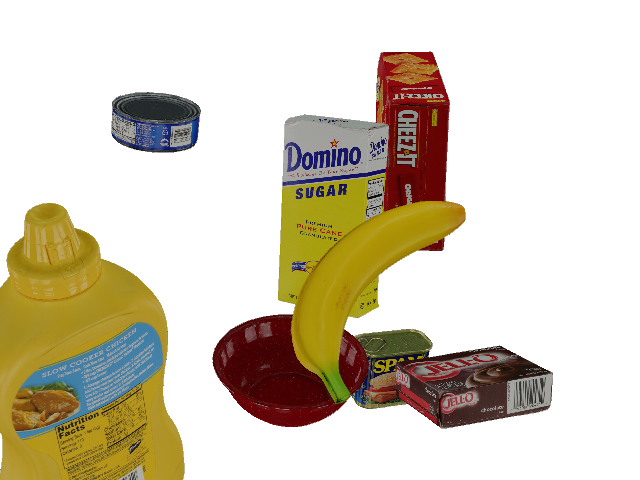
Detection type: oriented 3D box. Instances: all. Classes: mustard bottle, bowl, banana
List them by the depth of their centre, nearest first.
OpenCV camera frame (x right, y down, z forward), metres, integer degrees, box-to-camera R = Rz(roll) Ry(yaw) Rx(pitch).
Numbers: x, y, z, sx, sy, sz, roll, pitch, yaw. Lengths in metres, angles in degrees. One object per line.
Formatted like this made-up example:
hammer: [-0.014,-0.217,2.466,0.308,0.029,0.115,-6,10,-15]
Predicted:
mustard bottle: [-0.119,0.066,0.518,0.096,0.192,0.058,-25,42,-30]
banana: [0.033,0.027,0.753,0.069,0.197,0.037,37,-33,0]
bowl: [-0.031,0.144,1.113,0.162,0.055,0.162,2,31,-2]

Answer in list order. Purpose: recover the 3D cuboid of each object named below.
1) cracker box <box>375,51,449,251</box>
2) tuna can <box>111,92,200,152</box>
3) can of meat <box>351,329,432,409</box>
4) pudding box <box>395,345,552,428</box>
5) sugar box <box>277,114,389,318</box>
cracker box: [0.098,-0.105,1.182,0.072,0.164,0.213,0,24,2]
tuna can: [-0.161,-0.115,1.041,0.086,0.034,0.086,6,25,-3]
can of meat: [0.091,0.169,1.403,0.102,0.084,0.057,-4,25,-19]
pudding box: [0.134,0.128,0.946,0.113,0.039,0.090,-4,13,-21]
sugar box: [0.010,-0.024,0.990,0.093,0.176,0.048,10,18,30]
